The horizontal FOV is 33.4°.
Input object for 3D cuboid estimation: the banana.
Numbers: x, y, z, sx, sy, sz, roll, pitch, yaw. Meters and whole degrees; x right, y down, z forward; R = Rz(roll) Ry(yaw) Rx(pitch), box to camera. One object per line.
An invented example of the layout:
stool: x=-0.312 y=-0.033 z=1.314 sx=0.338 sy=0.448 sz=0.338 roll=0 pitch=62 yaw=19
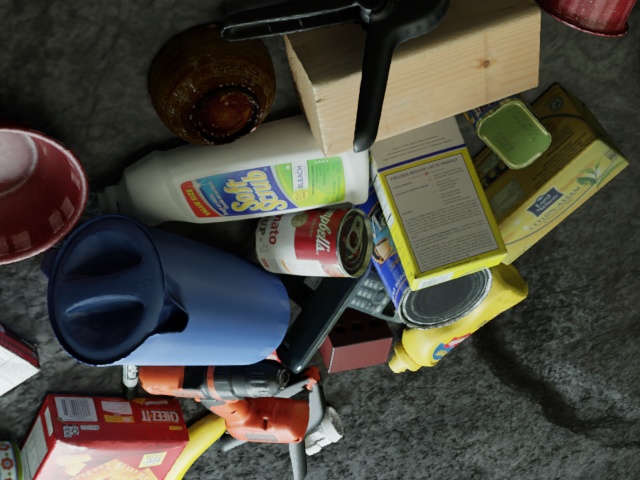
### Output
banana: x=-0.172 y=0.279 z=1.352 sx=0.069 sy=0.037 sz=0.198 roll=-12 pitch=144 yaw=-42

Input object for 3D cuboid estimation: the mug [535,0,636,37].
mug: x=0.236 y=-0.243 z=0.948 sx=0.117 sy=0.093 sz=0.082 roll=21 pitch=125 yaw=3

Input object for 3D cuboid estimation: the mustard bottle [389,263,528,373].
mustard bottle: x=0.159 y=0.100 z=1.293 sx=0.192 sy=0.058 sz=0.096 roll=-40 pitch=166 yaw=20

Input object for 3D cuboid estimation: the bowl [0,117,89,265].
bowl: x=-0.283 y=-0.051 z=0.912 sx=0.162 sy=0.055 sz=0.162 roll=-14 pitch=139 yaw=-13

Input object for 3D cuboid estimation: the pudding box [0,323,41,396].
pudding box: x=-0.358 y=0.130 z=1.089 sx=0.113 sy=0.039 sz=0.090 roll=-33 pitch=139 yaw=7

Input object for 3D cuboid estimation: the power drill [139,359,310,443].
power drill: x=-0.085 y=0.176 z=1.208 sx=0.185 sy=0.057 sz=0.187 roll=0 pitch=152 yaw=30

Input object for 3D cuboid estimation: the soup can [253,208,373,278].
soup can: x=-0.007 y=0.001 z=1.064 sx=0.102 sy=0.068 sz=0.068 roll=2 pitch=153 yaw=32

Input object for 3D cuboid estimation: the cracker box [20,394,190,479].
cracker box: x=-0.272 y=0.275 z=1.265 sx=0.163 sy=0.072 sz=0.214 roll=7 pitch=132 yaw=-32

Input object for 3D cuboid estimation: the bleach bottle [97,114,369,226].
bleach bottle: x=-0.082 y=-0.056 z=1.006 sx=0.250 sy=0.068 sz=0.102 roll=-14 pitch=141 yaw=-9

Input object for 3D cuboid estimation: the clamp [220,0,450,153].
clamp: x=0.032 y=-0.191 z=0.880 sx=0.210 sy=0.165 sz=0.036 roll=-51 pitch=166 yaw=-14

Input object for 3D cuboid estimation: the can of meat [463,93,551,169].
can of meat: x=0.172 y=-0.127 z=1.036 sx=0.057 sy=0.084 sz=0.102 roll=-39 pitch=139 yaw=16

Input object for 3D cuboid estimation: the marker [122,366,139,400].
marker: x=-0.210 y=0.138 z=1.187 sx=0.020 sy=0.020 sz=0.121 roll=-9 pitch=138 yaw=-18

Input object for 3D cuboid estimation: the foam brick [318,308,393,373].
foam brick: x=0.040 y=0.117 z=1.263 sx=0.078 sy=0.053 sz=0.051 roll=-9 pitch=138 yaw=-18

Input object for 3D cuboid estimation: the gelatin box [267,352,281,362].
gelatin box: x=-0.073 y=0.116 z=1.222 sx=0.073 sy=0.030 sz=0.089 roll=-29 pitch=140 yaw=6

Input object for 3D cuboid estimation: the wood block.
wood block: x=0.082 y=-0.161 z=0.948 sx=0.206 sy=0.090 sz=0.091 roll=-19 pitch=139 yaw=-7

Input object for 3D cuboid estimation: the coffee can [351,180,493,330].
coffee can: x=0.103 y=0.007 z=1.104 sx=0.102 sy=0.140 sz=0.103 roll=-14 pitch=139 yaw=-13

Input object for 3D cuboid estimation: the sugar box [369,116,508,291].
sugar box: x=0.102 y=-0.049 z=1.017 sx=0.093 sy=0.176 sz=0.048 roll=-16 pitch=163 yaw=-8

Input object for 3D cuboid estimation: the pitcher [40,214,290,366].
pitcher: x=-0.141 y=0.056 z=1.027 sx=0.145 sy=0.149 sz=0.242 roll=-31 pitch=158 yaw=21

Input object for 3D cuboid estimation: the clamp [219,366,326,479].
clamp: x=-0.036 y=0.233 z=1.337 sx=0.120 sy=0.039 sz=0.172 roll=30 pitch=119 yaw=-17
